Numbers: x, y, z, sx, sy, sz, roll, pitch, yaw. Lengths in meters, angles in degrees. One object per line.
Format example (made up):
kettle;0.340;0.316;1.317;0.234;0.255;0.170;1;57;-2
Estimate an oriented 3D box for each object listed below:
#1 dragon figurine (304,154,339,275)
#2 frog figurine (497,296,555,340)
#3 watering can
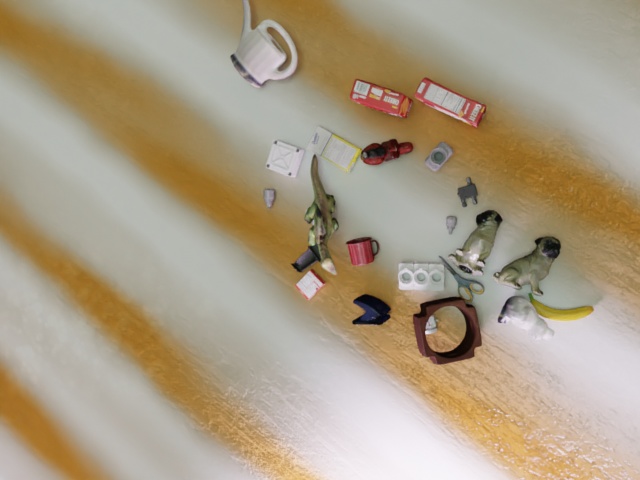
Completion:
dragon figurine;0.005;-0.087;1.725;0.122;0.408;0.244;-10;6;-1
frog figurine;0.662;0.247;1.629;0.160;0.124;0.135;16;-18;33
watering can;-0.230;-0.694;1.824;0.222;0.349;0.104;-41;-6;16
